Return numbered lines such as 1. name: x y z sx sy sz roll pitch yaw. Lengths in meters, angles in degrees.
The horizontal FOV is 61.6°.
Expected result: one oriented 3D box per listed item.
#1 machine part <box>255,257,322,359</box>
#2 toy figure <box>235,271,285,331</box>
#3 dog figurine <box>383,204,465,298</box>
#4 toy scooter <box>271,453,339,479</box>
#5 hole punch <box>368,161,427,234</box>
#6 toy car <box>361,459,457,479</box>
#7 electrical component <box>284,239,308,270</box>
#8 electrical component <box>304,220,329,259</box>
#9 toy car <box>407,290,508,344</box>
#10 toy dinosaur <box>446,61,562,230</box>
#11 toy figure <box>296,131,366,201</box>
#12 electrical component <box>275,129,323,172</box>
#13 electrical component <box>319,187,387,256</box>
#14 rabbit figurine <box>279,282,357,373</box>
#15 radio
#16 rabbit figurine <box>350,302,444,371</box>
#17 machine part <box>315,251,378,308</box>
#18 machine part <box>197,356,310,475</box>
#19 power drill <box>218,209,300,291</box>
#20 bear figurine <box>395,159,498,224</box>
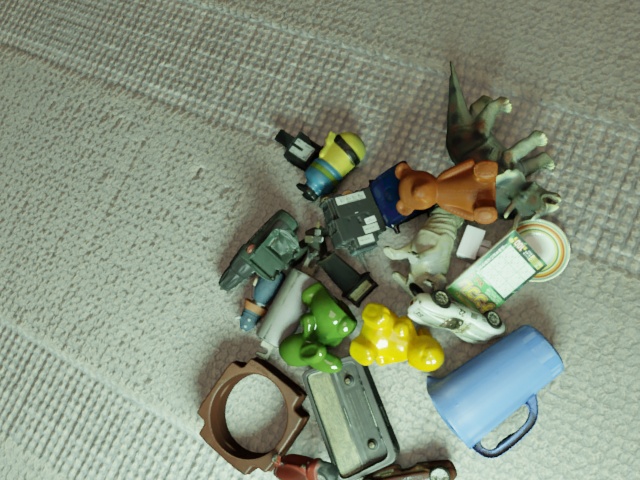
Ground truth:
1. machine part: -0.067 0.149 1.174 0.079 0.079 0.243 26 84 18
2. toy figure: -0.132 0.134 1.204 0.064 0.057 0.154 31 91 25
3. dog figurine: 0.249 0.025 1.123 0.190 0.172 0.121 -36 36 -23
4. toy scooter: -0.035 0.478 1.054 0.135 0.075 0.183 16 125 17
5. hole punch: 0.170 -0.097 1.166 0.116 0.092 0.142 -28 76 11
6. toy car: 0.163 0.458 1.039 0.202 0.089 0.053 -14 75 12
7. electrical component: -0.048 0.031 1.202 0.021 0.094 0.063 37 126 15
8. electrical component: -0.002 -0.003 1.182 0.045 0.102 0.078 -12 91 21
9. toy car: 0.270 0.156 1.054 0.202 0.073 0.056 22 53 -10
10. toy dinosaur: 0.346 -0.187 1.131 0.192 0.131 0.405 -40 65 2
11. toy figure: 0.029 -0.165 1.215 0.089 0.082 0.180 34 80 17
12. electrical component: -0.050 -0.211 1.267 0.119 0.047 0.075 32 86 19
13. electrical component: 0.074 -0.036 1.161 0.115 0.058 0.134 -15 79 -20
14. rabbit figurine: -0.004 0.203 1.104 0.170 0.121 0.159 -45 38 5
15. radio: 0.065 0.356 1.093 0.131 0.073 0.229 -24 74 8
16. rabbit figurine: 0.168 0.212 1.058 0.173 0.162 0.122 15 80 39
17. machine part: 0.055 0.077 1.161 0.139 0.039 0.084 41 97 -9
18. machine part: -0.139 0.367 1.137 0.202 0.087 0.201 33 87 20
19. power drill: -0.126 0.036 1.161 0.086 0.207 0.232 43 82 -9
20. bear figurine: 0.236 -0.096 1.030 0.196 0.132 0.120 3 99 14
